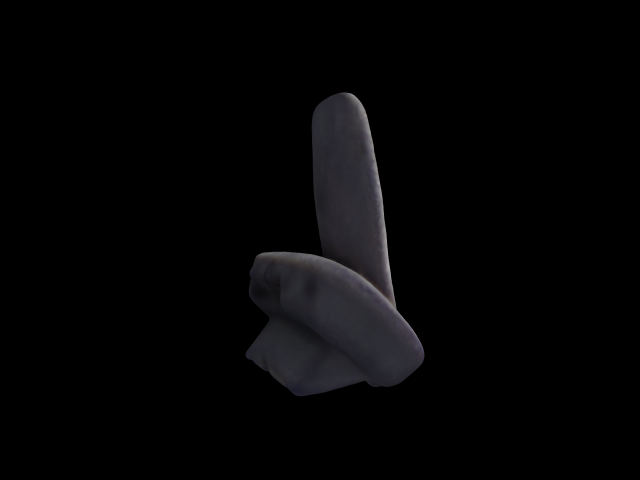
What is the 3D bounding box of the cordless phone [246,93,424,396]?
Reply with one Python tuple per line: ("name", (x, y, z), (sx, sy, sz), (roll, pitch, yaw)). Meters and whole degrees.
("cordless phone", (0.004, 0.001, 0.400), (0.094, 0.185, 0.147), (0, 0, -28))
